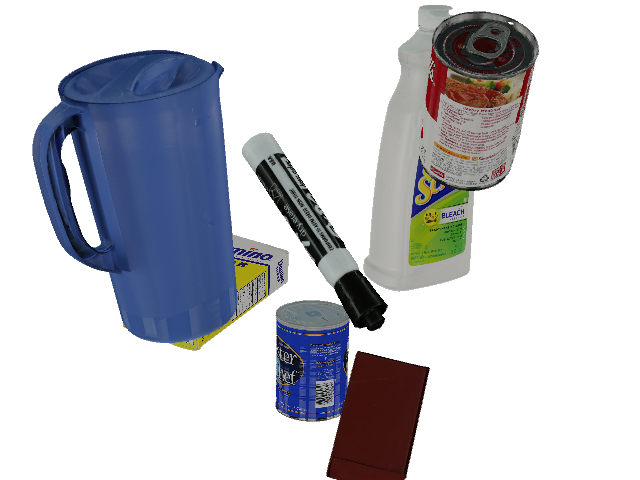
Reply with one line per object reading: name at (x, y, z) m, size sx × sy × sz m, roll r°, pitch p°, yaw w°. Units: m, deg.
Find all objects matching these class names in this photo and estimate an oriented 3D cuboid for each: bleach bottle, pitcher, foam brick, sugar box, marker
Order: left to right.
pitcher at (-0.147, -0.032, 0.926) m, size 0.149 × 0.243 × 0.145 m, roll -5°, pitch 27°, yaw 2°
sugar box at (-0.116, 0.048, 1.113) m, size 0.093 × 0.048 × 0.176 m, roll 15°, pitch 31°, yaw 25°
marker at (-0.003, -0.005, 0.531) m, size 0.020 × 0.121 × 0.020 m, roll -26°, pitch -27°, yaw -15°
foam brick at (0.039, 0.123, 0.719) m, size 0.051 × 0.078 × 0.053 m, roll 14°, pitch -25°, yaw 3°
bleach bottle at (0.093, -0.085, 0.971) m, size 0.102 × 0.251 × 0.068 m, roll -11°, pitch 23°, yaw -27°

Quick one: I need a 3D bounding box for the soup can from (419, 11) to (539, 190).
soup can at (0.104, -0.092, 0.715) m, size 0.068 × 0.068 × 0.102 m, roll 0°, pitch -42°, yaw -2°

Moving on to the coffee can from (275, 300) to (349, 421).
coffee can at (-0.011, 0.166, 1.482) m, size 0.103 × 0.140 × 0.103 m, roll 1°, pitch 16°, yaw 0°
